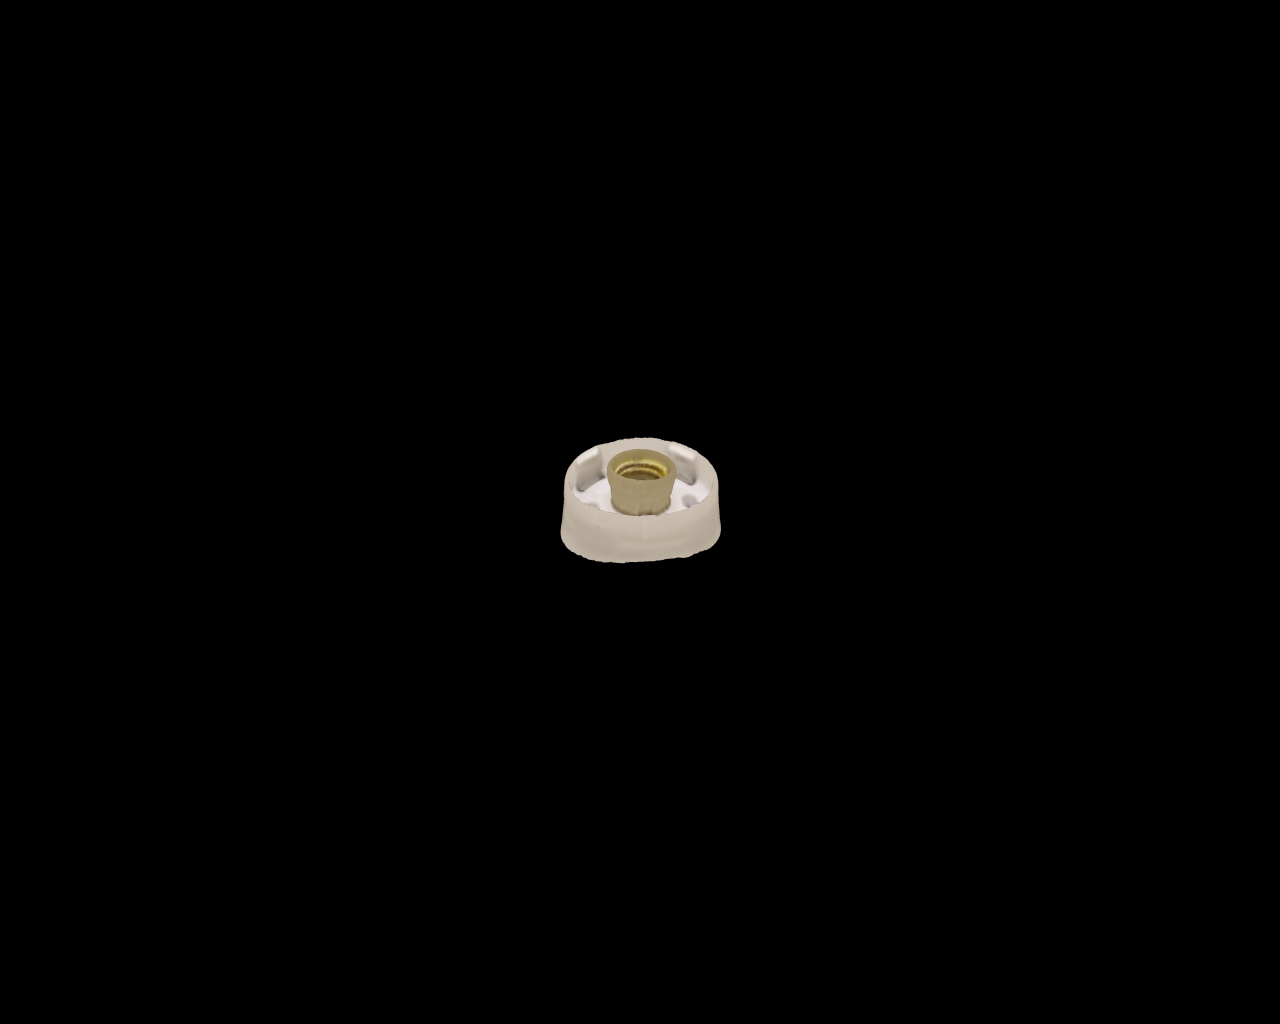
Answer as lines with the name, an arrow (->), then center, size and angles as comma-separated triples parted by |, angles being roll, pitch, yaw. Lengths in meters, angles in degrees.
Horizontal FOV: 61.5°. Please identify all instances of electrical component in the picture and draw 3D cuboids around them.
electrical component -> 0.001, -0.003, 0.650 | 0.099, 0.064, 0.099 | 0, 34, 0
